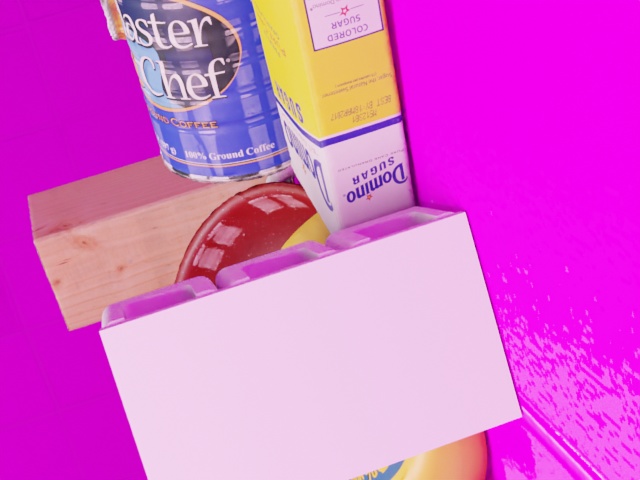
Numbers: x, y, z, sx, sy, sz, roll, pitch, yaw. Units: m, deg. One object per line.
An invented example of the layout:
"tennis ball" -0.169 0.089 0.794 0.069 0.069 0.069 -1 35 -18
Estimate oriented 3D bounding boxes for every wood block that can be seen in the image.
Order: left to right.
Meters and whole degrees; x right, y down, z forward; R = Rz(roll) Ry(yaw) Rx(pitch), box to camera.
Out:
"wood block" -0.124 -0.013 0.880 0.091 0.206 0.090 -122 16 -57

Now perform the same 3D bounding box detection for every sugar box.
"sugar box" -0.001 -0.090 0.478 0.093 0.048 0.176 -119 15 -53

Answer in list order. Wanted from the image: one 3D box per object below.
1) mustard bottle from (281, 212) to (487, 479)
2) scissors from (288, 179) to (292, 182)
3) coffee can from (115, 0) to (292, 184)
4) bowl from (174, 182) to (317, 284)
"mustard bottle" 0.035 0.081 0.533 0.096 0.058 0.192 -52 53 47
"scissors" -0.005 0.001 0.793 0.096 0.016 0.202 -172 65 -79
"coffee can" -0.053 -0.116 0.567 0.103 0.102 0.140 -119 14 -54
"bowl" -0.018 0.047 0.659 0.055 0.162 0.162 11 -128 -53
